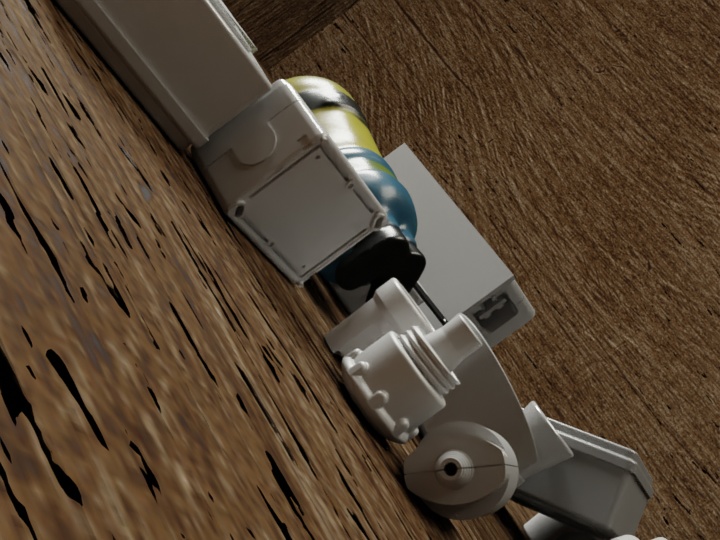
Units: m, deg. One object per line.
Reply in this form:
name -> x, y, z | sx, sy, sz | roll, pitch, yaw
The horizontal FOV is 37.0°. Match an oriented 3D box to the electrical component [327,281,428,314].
electrical component -> 0.000, 0.000, 0.722 | 0.083, 0.047, 0.076 | 54, 8, 5

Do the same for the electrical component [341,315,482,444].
electrical component -> 0.026, 0.045, 0.490 | 0.048, 0.062, 0.048 | 53, 3, -5

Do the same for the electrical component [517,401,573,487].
electrical component -> 0.101, 0.122, 0.705 | 0.044, 0.065, 0.044 | 53, 3, -5

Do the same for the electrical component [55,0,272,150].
electrical component -> -0.102, -0.128, 0.534 | 0.108, 0.056, 0.108 | 52, 4, -27

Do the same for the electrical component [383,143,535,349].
electrical component -> 0.043, -0.003, 0.841 | 0.060, 0.105, 0.186 | 51, 4, -44

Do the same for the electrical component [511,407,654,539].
electrical component -> 0.145, 0.147, 0.768 | 0.109, 0.056, 0.108 | 19, -13, 27

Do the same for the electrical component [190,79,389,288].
electrical component -> -0.034, -0.043, 0.557 | 0.061, 0.062, 0.096 | 56, 4, 38

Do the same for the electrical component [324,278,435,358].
electrical component -> 0.011, 0.033, 0.541 | 0.040, 0.046, 0.040 | 53, 3, -5

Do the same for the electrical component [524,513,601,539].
electrical component -> 0.160, 0.205, 0.833 | 0.055, 0.047, 0.055 | 53, 4, -5

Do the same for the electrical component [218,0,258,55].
electrical component -> -0.110, -0.153, 0.683 | 0.050, 0.056, 0.089 | 54, 3, 10

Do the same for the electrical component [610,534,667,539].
electrical component -> 0.151, 0.194, 0.644 | 0.057, 0.078, 0.058 | 9, 41, -55

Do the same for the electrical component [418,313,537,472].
electrical component -> 0.066, 0.082, 0.650 | 0.099, 0.064, 0.099 | 53, 4, -5

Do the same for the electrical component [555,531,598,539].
electrical component -> 0.143, 0.200, 0.721 | 0.044, 0.044, 0.065 | 55, 8, 16

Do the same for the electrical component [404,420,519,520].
electrical component -> 0.046, 0.089, 0.481 | 0.043, 0.043, 0.081 | 55, 4, 16
